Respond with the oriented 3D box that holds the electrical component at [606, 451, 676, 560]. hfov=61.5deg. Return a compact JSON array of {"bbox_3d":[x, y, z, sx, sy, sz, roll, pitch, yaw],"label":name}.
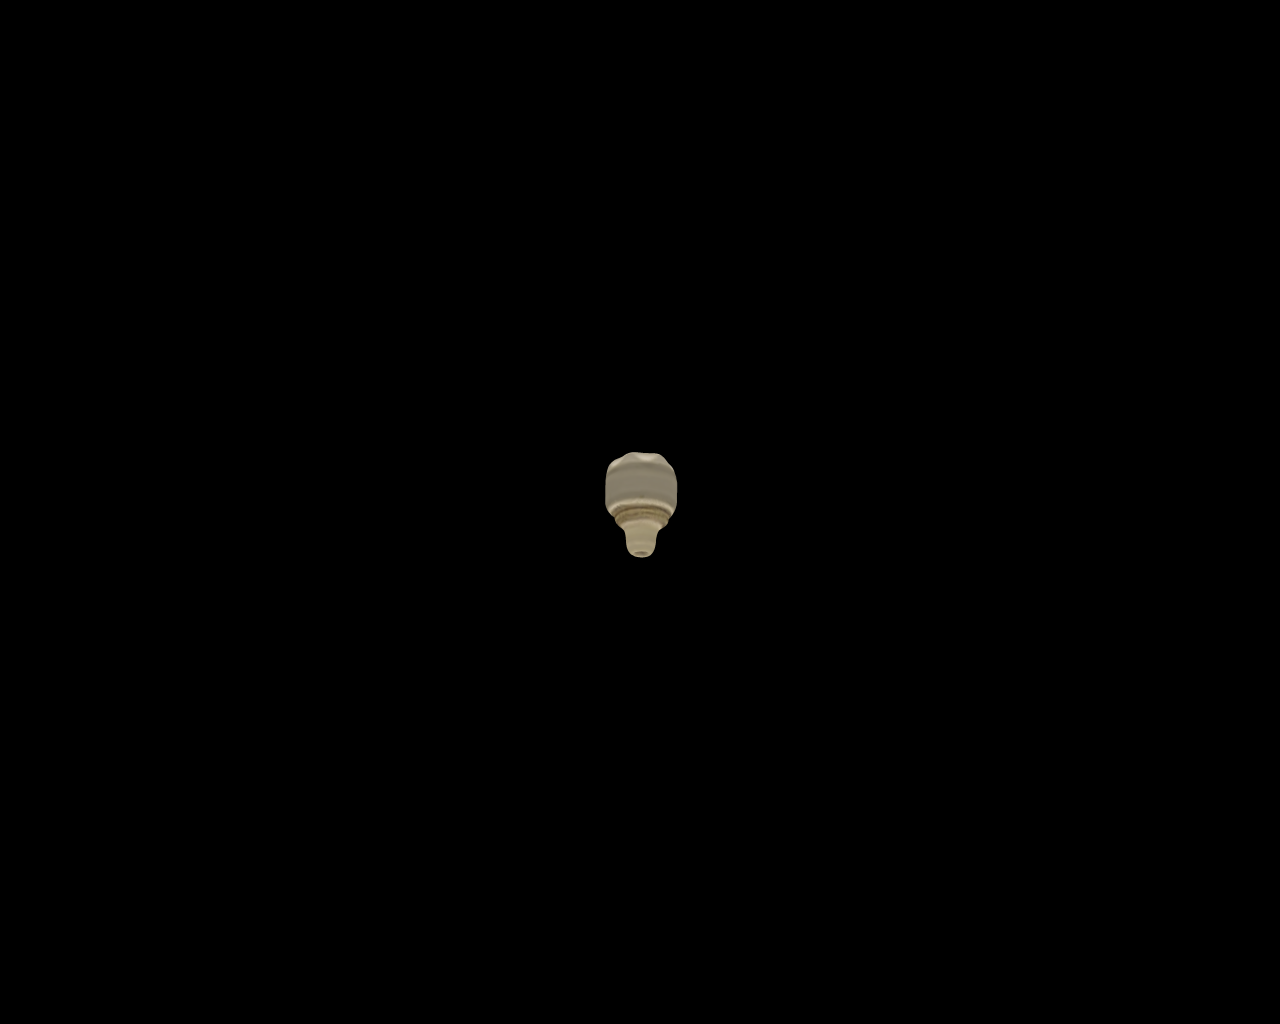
[{"bbox_3d":[0.001,-0.003,0.650,0.043,0.062,0.043,0,-22,0],"label":"electrical component"}]
